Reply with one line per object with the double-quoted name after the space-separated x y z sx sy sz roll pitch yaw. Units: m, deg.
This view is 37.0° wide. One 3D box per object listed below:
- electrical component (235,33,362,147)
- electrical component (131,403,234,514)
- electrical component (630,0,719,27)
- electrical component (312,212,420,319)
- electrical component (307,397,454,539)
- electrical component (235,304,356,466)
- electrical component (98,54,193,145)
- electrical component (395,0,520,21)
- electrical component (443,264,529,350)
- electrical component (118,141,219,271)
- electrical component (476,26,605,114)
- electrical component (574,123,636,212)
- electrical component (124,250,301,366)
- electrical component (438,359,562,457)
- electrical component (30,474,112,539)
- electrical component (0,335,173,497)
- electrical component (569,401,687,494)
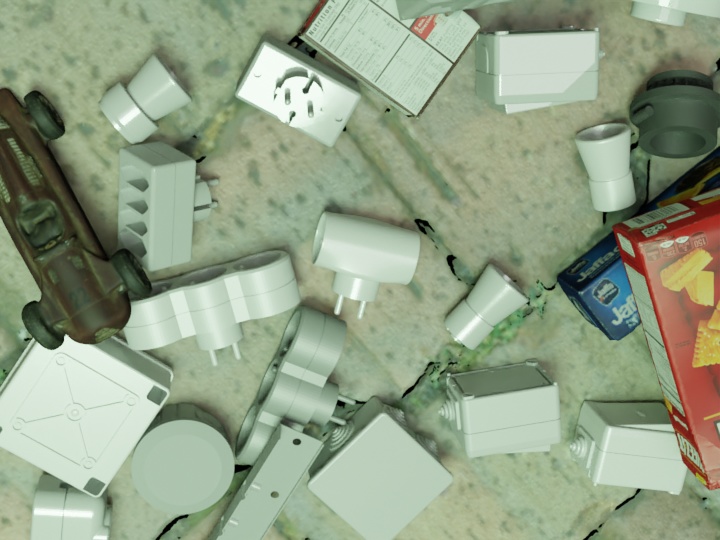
-0.045 -0.128 0.792 0.083 0.075 0.047 27 109 -14 "electrical component"
-0.142 0.150 0.864 0.080 0.051 0.080 -2 105 -8 "electrical component"
0.229 -0.216 0.802 0.108 0.108 0.060 8 109 -11 "electrical component"
0.000 0.000 0.852 0.077 0.043 0.079 12 102 -12 "electrical component"
0.014 0.166 0.894 0.100 0.048 0.100 -44 106 4 "electrical component"
-0.041 0.103 0.867 0.074 0.052 0.138 23 100 -14 "electrical component"
-0.159 -0.125 0.794 0.055 0.045 0.045 -39 107 3 "electrical component"
0.098 -0.240 0.771 0.150 0.062 0.089 -14 93 -17 "electrical component"
0.100 0.033 0.878 0.044 0.044 0.065 40 100 -16 "electrical component"
-0.138 -0.052 0.813 0.076 0.047 0.083 -17 124 -40 "electrical component"
0.141 -0.154 0.825 0.096 0.061 0.061 -4 105 -8 "electrical component"
0.200 -0.080 0.865 0.044 0.044 0.065 -17 111 -4 "electrical component"
-0.113 0.039 0.839 0.138 0.052 0.073 -16 106 -5 "electrical component"
0.112 0.118 0.891 0.096 0.061 0.061 -8 105 -7 "electrical component"
-0.233 0.216 0.866 0.059 0.053 0.095 6 103 -10 "electrical component"
-0.219 0.101 0.837 0.109 0.056 0.108 33 97 -15 "electrical component"
0.226 0.146 0.915 0.096 0.061 0.061 8 103 -11 "electrical component"
